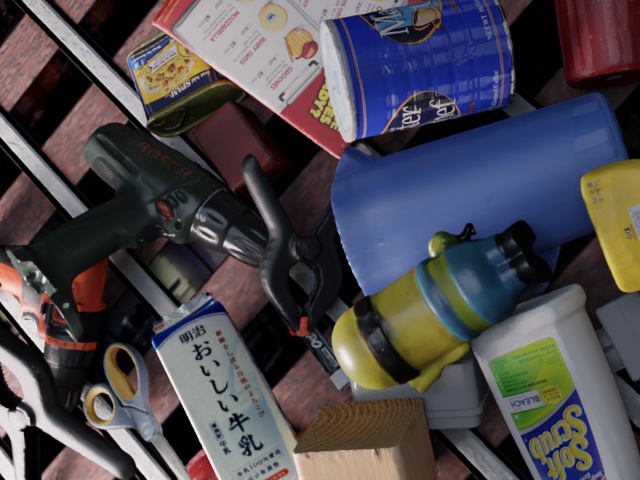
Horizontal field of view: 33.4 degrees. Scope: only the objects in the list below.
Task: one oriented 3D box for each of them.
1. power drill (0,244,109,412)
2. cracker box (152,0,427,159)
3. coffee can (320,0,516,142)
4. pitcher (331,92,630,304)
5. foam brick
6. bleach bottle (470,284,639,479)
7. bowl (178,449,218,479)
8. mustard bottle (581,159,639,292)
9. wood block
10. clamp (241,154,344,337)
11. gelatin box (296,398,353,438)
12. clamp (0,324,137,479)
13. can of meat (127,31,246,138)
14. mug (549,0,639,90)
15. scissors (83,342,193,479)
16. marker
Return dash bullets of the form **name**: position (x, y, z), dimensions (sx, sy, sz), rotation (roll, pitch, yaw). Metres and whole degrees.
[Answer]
- **power drill**: position (-0.310, 0.074, 1.107), dimensions (0.188, 0.057, 0.184), rotation (13, 93, 21)
- **cracker box**: position (-0.019, -0.202, 0.979), dimensions (0.213, 0.072, 0.164), rotation (36, 99, 0)
- **coffee can**: position (0.079, -0.146, 0.889), dimensions (0.140, 0.103, 0.103), rotation (-12, 79, -5)
- **pitcher**: position (0.143, -0.025, 0.903), dimensions (0.243, 0.149, 0.145), rotation (-19, 53, 16)
- **foam brick**: position (-0.074, -0.087, 1.030), dimensions (0.051, 0.053, 0.078), rotation (-41, 70, 13)
- **bleach bottle**: position (0.215, 0.168, 0.861), dimensions (0.103, 0.067, 0.251), rotation (-26, 88, 37)
- **bowl**: position (-0.082, 0.266, 0.994), dimensions (0.162, 0.055, 0.162), rotation (-3, 83, 21)
- **mustard bottle**: position (0.297, -0.036, 0.783), dimensions (0.192, 0.058, 0.096), rotation (-21, 94, 16)
- **wood block**: position (0.052, 0.244, 0.882), dimensions (0.091, 0.090, 0.206), rotation (-7, 105, 20)
- **clamp**: position (-0.006, 0.001, 0.985), dimensions (0.120, 0.039, 0.171), rotation (-6, 92, -9)
- **gelatin box**: position (0.025, 0.199, 0.970), dimensions (0.073, 0.030, 0.089), rotation (-37, 72, 15)
- **clamp**: position (-0.275, 0.171, 1.049), dimensions (0.165, 0.036, 0.210), rotation (-21, 96, 29)
- **can of meat**: position (-0.136, -0.163, 1.061), dimensions (0.102, 0.057, 0.084), rotation (-26, 73, 17)
- **mug**: position (0.254, -0.175, 0.896), dimensions (0.117, 0.093, 0.081), rotation (-6, 86, -14)
- **scissors**: position (-0.178, 0.191, 1.036), dimensions (0.096, 0.016, 0.202), rotation (-43, 55, 22)
- **marker**: position (-0.009, 0.089, 1.002), dimensions (0.020, 0.020, 0.121), rotation (-42, 71, 13)
